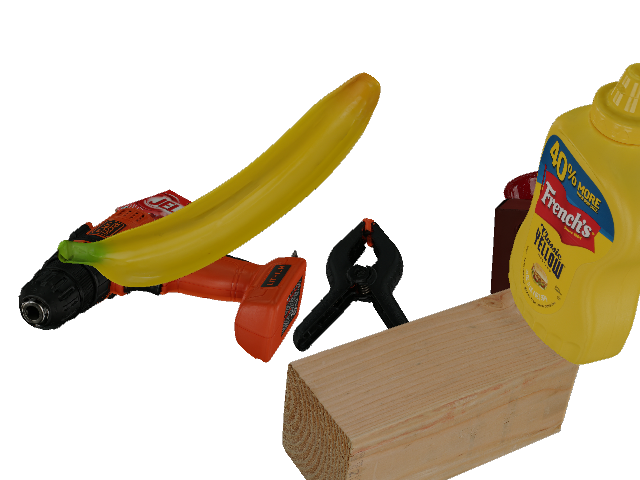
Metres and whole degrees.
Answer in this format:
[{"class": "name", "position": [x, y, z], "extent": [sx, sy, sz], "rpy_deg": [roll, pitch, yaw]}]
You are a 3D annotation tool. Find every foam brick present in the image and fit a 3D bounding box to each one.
[{"class": "foam brick", "position": [0.176, 0.007, 0.908], "extent": [0.053, 0.078, 0.051], "rpy_deg": [5, 15, 20]}]

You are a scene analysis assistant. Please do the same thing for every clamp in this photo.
[{"class": "clamp", "position": [0.051, 0.049, 1.074], "extent": [0.120, 0.171, 0.039], "rpy_deg": [11, -38, 11]}]

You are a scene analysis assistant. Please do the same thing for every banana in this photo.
[{"class": "banana", "position": [-0.047, -0.024, 0.601], "extent": [0.198, 0.037, 0.069], "rpy_deg": [-32, -19, -3]}]

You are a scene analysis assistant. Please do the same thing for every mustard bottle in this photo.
[{"class": "mustard bottle", "position": [0.161, -0.021, 0.621], "extent": [0.058, 0.192, 0.096], "rpy_deg": [-11, 48, -16]}]

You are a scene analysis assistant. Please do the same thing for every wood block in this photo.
[{"class": "wood block", "position": [0.083, 0.121, 0.811], "extent": [0.205, 0.090, 0.091], "rpy_deg": [-16, 40, -27]}]

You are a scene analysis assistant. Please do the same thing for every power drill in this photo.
[{"class": "power drill", "position": [-0.115, 0.036, 0.822], "extent": [0.188, 0.057, 0.184], "rpy_deg": [15, 25, 10]}]

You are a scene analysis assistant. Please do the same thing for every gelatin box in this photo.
[{"class": "gelatin box", "position": [-0.147, -0.015, 1.056], "extent": [0.089, 0.030, 0.073], "rpy_deg": [29, 34, 31]}]

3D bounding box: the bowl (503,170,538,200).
[{"class": "bowl", "position": [0.271, -0.025, 1.105], "extent": [0.162, 0.055, 0.162], "rpy_deg": [-2, 23, 1]}]
